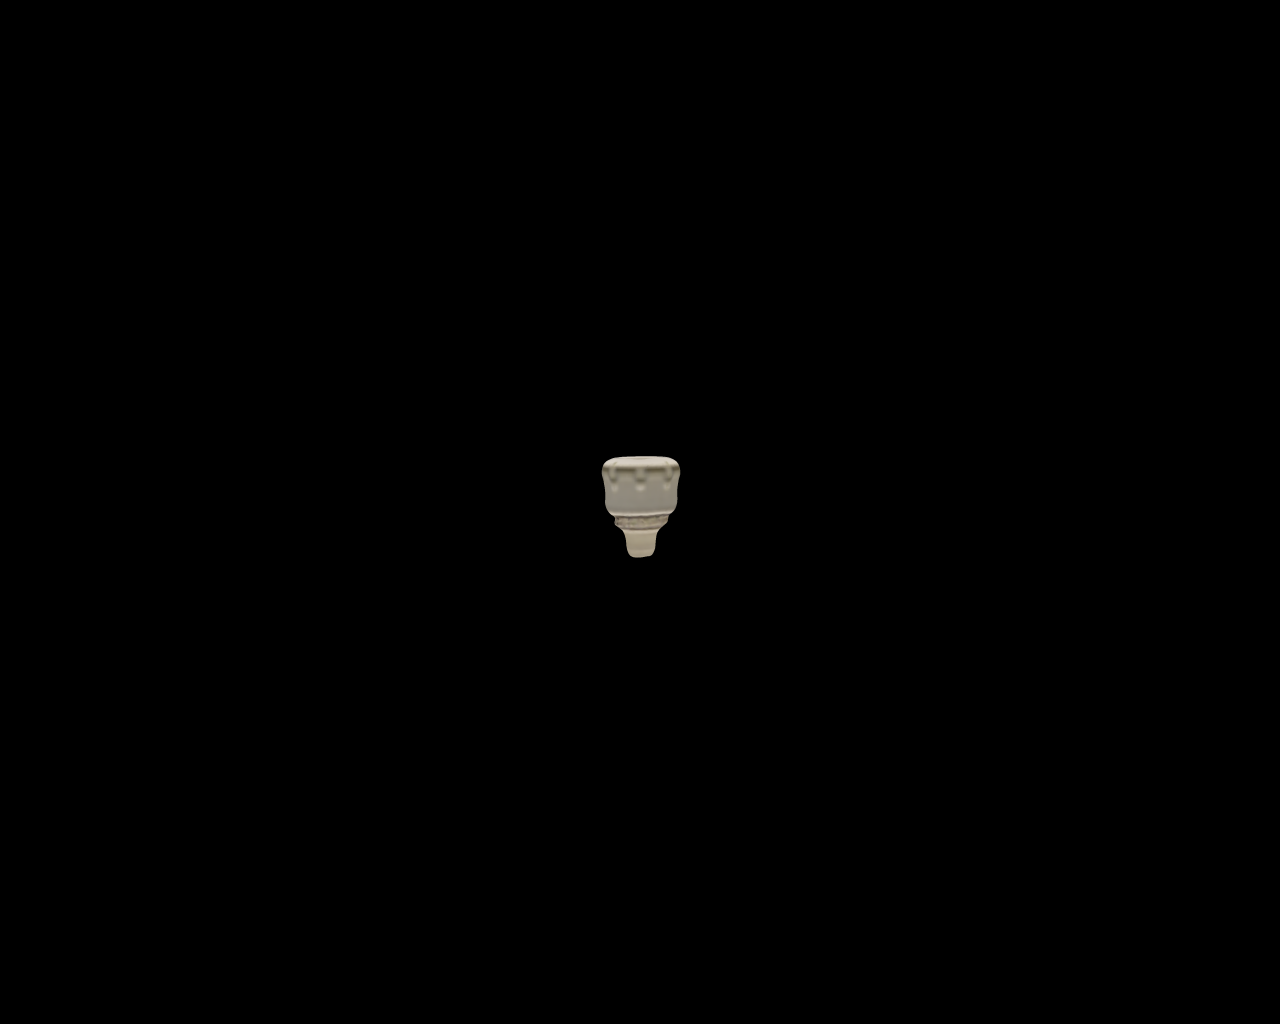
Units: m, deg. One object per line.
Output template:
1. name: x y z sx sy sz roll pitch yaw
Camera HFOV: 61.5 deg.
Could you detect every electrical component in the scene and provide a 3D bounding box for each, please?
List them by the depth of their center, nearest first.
1. electrical component: 0.001 -0.003 0.650 0.048 0.062 0.048 0 5 0
